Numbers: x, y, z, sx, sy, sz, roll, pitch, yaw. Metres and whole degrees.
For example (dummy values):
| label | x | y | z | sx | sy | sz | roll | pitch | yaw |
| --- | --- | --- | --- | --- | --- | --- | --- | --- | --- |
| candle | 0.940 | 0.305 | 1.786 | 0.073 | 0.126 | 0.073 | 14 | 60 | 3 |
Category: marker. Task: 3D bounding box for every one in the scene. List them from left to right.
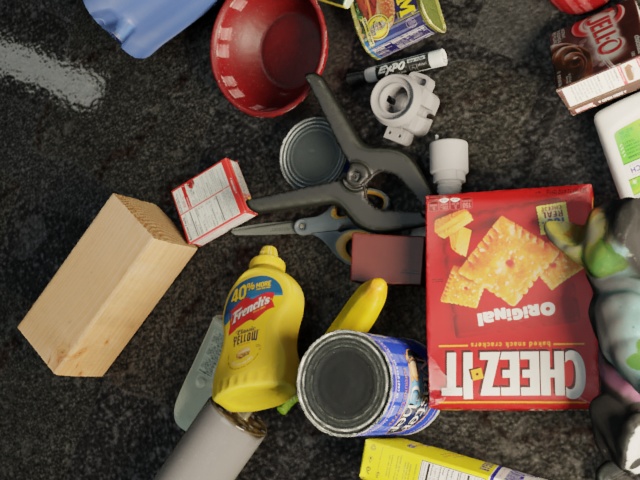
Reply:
| label | x | y | z | sx | sy | sz | roll | pitch | yaw |
| --- | --- | --- | --- | --- | --- | --- | --- | --- | --- |
| marker | 0.081 | -0.188 | 1.178 | 0.121 | 0.020 | 0.020 | -10 | 77 | 26 |

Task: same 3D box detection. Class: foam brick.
| label | x | y | z | sx | sy | sz | roll | pitch | yaw |
| --- | --- | --- | --- | --- | --- | --- | --- | --- | --- |
| foam brick | 0.075 | 0.022 | 1.120 | 0.078 | 0.051 | 0.053 | 4 | 86 | 16 |

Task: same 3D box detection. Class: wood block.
| label | x | y | z | sx | sy | sz | roll | pitch | yaw |
| --- | --- | --- | --- | --- | --- | --- | --- | --- | --- |
| wood block | -0.254 | 0.057 | 1.278 | 0.091 | 0.090 | 0.206 | 43 | 103 | 27 |

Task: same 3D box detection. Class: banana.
| label | x | y | z | sx | sy | sz | roll | pitch | yaw |
| --- | --- | --- | --- | --- | --- | --- | --- | --- | --- |
| banana | 0.023 | 0.107 | 1.126 | 0.037 | 0.069 | 0.198 | 33 | 116 | -1 |

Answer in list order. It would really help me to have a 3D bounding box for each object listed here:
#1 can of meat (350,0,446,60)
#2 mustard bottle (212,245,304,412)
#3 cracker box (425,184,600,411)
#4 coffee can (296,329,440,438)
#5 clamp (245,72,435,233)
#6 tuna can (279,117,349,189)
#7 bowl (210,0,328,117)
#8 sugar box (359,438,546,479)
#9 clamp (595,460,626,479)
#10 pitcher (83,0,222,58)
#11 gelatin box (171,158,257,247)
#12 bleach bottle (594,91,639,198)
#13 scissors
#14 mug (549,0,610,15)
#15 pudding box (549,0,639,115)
| label | x | y | z | sx | sy | sz | roll | pitch | yaw |
| --- | --- | --- | --- | --- | --- | --- | --- | --- | --- |
| can of meat | 0.081 | -0.259 | 1.170 | 0.084 | 0.057 | 0.102 | -22 | 71 | 26 |
| mustard bottle | -0.063 | 0.088 | 1.165 | 0.096 | 0.058 | 0.191 | -20 | 48 | 30 |
| cracker box | 0.187 | 0.058 | 1.037 | 0.164 | 0.072 | 0.214 | -3 | 80 | 16 |
| coffee can | 0.054 | 0.145 | 1.069 | 0.103 | 0.140 | 0.103 | -5 | 80 | 27 |
| clamp | 0.040 | -0.078 | 1.141 | 0.210 | 0.036 | 0.164 | 20 | 95 | 12 |
| tuna can | -0.001 | -0.093 | 1.198 | 0.086 | 0.033 | 0.086 | -5 | 79 | 28 |
| bowl | -0.047 | -0.220 | 1.223 | 0.162 | 0.055 | 0.162 | 2 | 94 | 32 |
| sugar box | 0.136 | 0.234 | 1.039 | 0.176 | 0.093 | 0.048 | 8 | 86 | 28 |
| clamp | 0.329 | 0.181 | 0.975 | 0.120 | 0.039 | 0.171 | 19 | 88 | 24 |
| pitcher | -0.156 | -0.336 | 1.266 | 0.243 | 0.144 | 0.149 | -27 | 79 | 24 |
| gelatin box | -0.126 | -0.044 | 1.260 | 0.089 | 0.030 | 0.073 | -29 | 71 | 23 |
| bleach bottle | 0.342 | -0.018 | 0.988 | 0.103 | 0.068 | 0.251 | -24 | 74 | 23 |
| scissors | -0.008 | 0.001 | 1.197 | 0.202 | 0.016 | 0.096 | -20 | 73 | 24 |
| mug | 0.263 | -0.281 | 1.060 | 0.117 | 0.081 | 0.093 | -31 | 69 | 21 |
| pudding box | 0.273 | -0.178 | 1.032 | 0.090 | 0.039 | 0.113 | -22 | 35 | 24 |
